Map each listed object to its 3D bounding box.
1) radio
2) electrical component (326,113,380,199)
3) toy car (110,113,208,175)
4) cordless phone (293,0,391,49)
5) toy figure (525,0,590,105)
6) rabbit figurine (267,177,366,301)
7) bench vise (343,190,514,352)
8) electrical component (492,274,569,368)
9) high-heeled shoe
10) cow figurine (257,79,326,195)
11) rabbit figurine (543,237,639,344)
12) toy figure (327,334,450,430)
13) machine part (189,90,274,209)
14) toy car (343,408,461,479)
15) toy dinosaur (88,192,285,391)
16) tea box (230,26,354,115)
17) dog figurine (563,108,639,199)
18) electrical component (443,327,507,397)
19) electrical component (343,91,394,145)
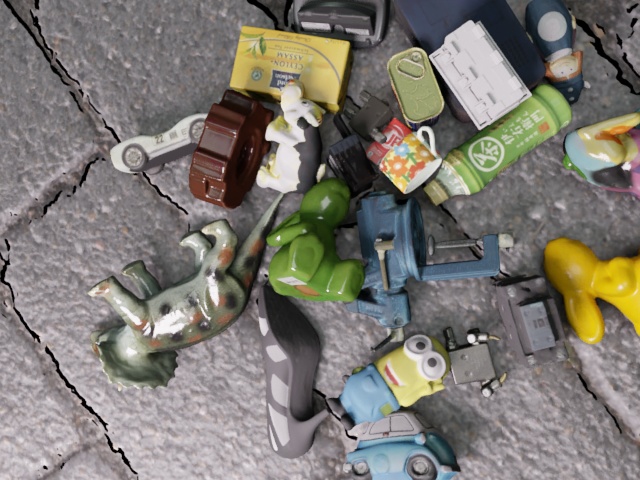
[{"bbox_3d":[0.209,-0.293,0.777,0.131,0.073,0.229,-30,83,9],"label":"radio"},{"bbox_3d":[0.038,-0.126,0.797,0.048,0.075,0.119,-30,88,-7],"label":"electrical component"},{"bbox_3d":[-0.230,-0.152,0.848,0.202,0.073,0.056,-19,86,9],"label":"toy car"},{"bbox_3d":[0.039,-0.390,0.815,0.147,0.088,0.184,8,79,10],"label":"cordless phone"},{"bbox_3d":[0.335,-0.267,0.763,0.064,0.058,0.154,-20,86,47],"label":"toy figure"},{"bbox_3d":[-0.002,-0.002,0.766,0.121,0.159,0.170,26,67,-21],"label":"rabbit figurine"},{"bbox_3d":[0.148,0.035,0.755,0.241,0.128,0.223,-6,83,19],"label":"bench vise"},{"bbox_3d":[0.282,0.106,0.724,0.058,0.134,0.115,-18,84,9],"label":"electrical component"},{"bbox_3d":[-0.065,0.204,0.831,0.145,0.086,0.249,-43,62,37],"label":"high-heeled shoe"},{"bbox_3d":[-0.030,-0.145,0.787,0.098,0.068,0.167,21,126,4],"label":"cow figurine"},{"bbox_3d":[0.390,0.058,0.733,0.173,0.122,0.162,20,102,23],"label":"rabbit figurine"},{"bbox_3d":[0.101,0.199,0.767,0.180,0.089,0.082,-34,89,0],"label":"toy figure"},{"bbox_3d":[-0.126,-0.127,0.784,0.056,0.179,0.179,21,93,7],"label":"machine part"},{"bbox_3d":[0.117,0.298,0.774,0.162,0.109,0.103,-10,62,21],"label":"toy car"},{"bbox_3d":[-0.195,0.093,0.823,0.405,0.131,0.192,-27,102,1],"label":"toy dinosaur"},{"bbox_3d":[-0.041,-0.258,0.821,0.170,0.068,0.098,11,90,9],"label":"tea box"},{"bbox_3d":[0.446,-0.070,0.715,0.192,0.108,0.219,-19,89,11],"label":"dog figurine"},{"bbox_3d":[0.225,0.174,0.777,0.078,0.045,0.102,-9,88,8],"label":"electrical component"},{"bbox_3d":[0.078,-0.183,0.805,0.063,0.021,0.094,-46,55,7],"label":"electrical component"}]
